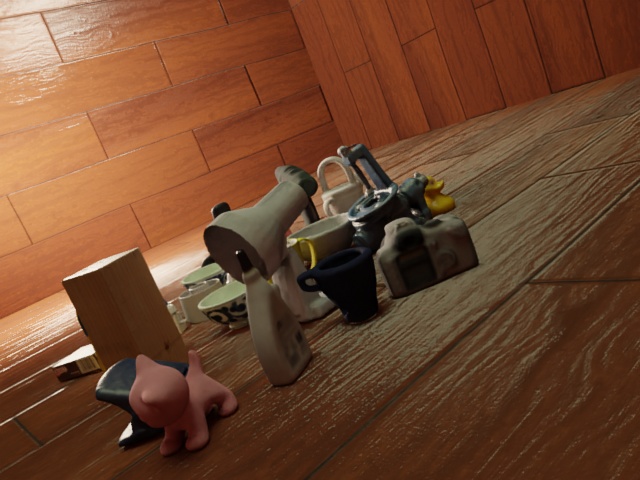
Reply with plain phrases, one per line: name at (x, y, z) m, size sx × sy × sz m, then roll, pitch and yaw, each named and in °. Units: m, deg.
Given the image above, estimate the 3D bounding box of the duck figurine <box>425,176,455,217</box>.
duck figurine at (0.235, -0.096, 1.259) m, size 0.104 × 0.086 × 0.077 m, roll -19°, pitch 12°, yaw 17°

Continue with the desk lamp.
desk lamp at (-0.058, 0.025, 0.909) m, size 0.117 × 0.214 × 0.204 m, roll -10°, pitch 16°, yaw 47°

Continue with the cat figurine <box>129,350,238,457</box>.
cat figurine at (-0.163, 0.173, 0.647) m, size 0.067 × 0.118 × 0.128 m, roll -17°, pitch 12°, yaw 24°

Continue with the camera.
camera at (0.149, 0.007, 0.888) m, size 0.143 × 0.101 × 0.136 m, roll -22°, pitch 11°, yaw -2°

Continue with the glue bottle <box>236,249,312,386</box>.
glue bottle at (-0.065, 0.090, 0.714) m, size 0.037 × 0.173 × 0.078 m, roll -16°, pitch 13°, yaw 27°

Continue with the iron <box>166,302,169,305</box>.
iron at (-0.434, 0.135, 1.299) m, size 0.257 × 0.141 × 0.119 m, roll -15°, pitch 13°, yaw 33°

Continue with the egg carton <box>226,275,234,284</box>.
egg carton at (-0.131, 0.063, 1.249) m, size 0.107 × 0.069 × 0.150 m, roll -16°, pitch 13°, yaw 30°

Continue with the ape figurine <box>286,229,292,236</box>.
ape figurine at (-0.101, -0.010, 1.484) m, size 0.077 × 0.092 × 0.076 m, roll -10°, pitch 16°, yaw 47°

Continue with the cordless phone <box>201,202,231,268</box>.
cordless phone at (-0.253, 0.008, 1.445) m, size 0.093 × 0.185 × 0.148 m, roll -9°, pitch 17°, yaw 48°

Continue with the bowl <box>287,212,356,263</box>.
bowl at (0.011, 0.004, 1.241) m, size 0.167 × 0.075 × 0.167 m, roll -21°, pitch 11°, yaw 5°

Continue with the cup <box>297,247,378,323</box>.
cup at (0.032, 0.073, 0.815) m, size 0.117 × 0.095 × 0.092 m, roll -19°, pitch 11°, yaw 15°

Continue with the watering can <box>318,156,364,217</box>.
watering can at (0.057, -0.111, 1.393) m, size 0.100 × 0.194 × 0.173 m, roll -19°, pitch 12°, yaw 17°

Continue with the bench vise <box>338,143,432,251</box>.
bench vise at (0.122, -0.107, 1.177) m, size 0.121 × 0.220 × 0.208 m, roll -11°, pitch 16°, yaw 45°

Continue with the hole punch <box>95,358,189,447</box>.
hole punch at (-0.214, 0.191, 0.731) m, size 0.101 × 0.091 × 0.108 m, roll -21°, pitch 11°, yaw 7°

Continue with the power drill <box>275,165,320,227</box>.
power drill at (-0.048, -0.100, 1.508) m, size 0.076 × 0.208 × 0.229 m, roll -25°, pitch 11°, yaw -16°
